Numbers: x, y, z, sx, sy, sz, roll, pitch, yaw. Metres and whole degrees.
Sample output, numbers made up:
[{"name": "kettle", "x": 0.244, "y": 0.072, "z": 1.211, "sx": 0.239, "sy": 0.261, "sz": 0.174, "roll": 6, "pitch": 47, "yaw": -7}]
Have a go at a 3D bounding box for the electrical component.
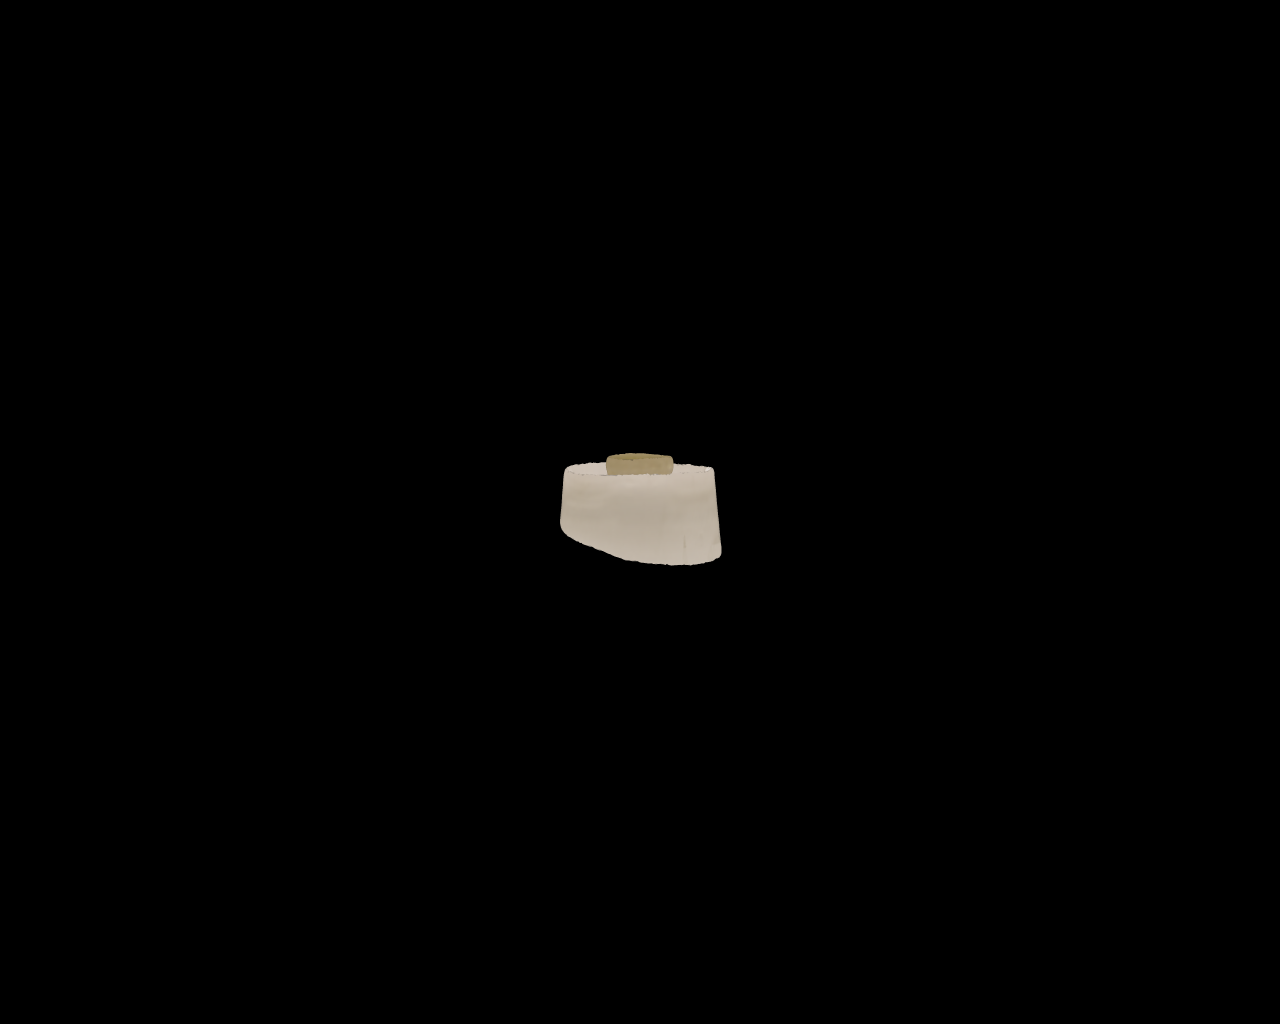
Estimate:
[{"name": "electrical component", "x": 0.001, "y": -0.003, "z": 0.650, "sx": 0.099, "sy": 0.064, "sz": 0.099, "roll": 0, "pitch": 7, "yaw": 0}]
